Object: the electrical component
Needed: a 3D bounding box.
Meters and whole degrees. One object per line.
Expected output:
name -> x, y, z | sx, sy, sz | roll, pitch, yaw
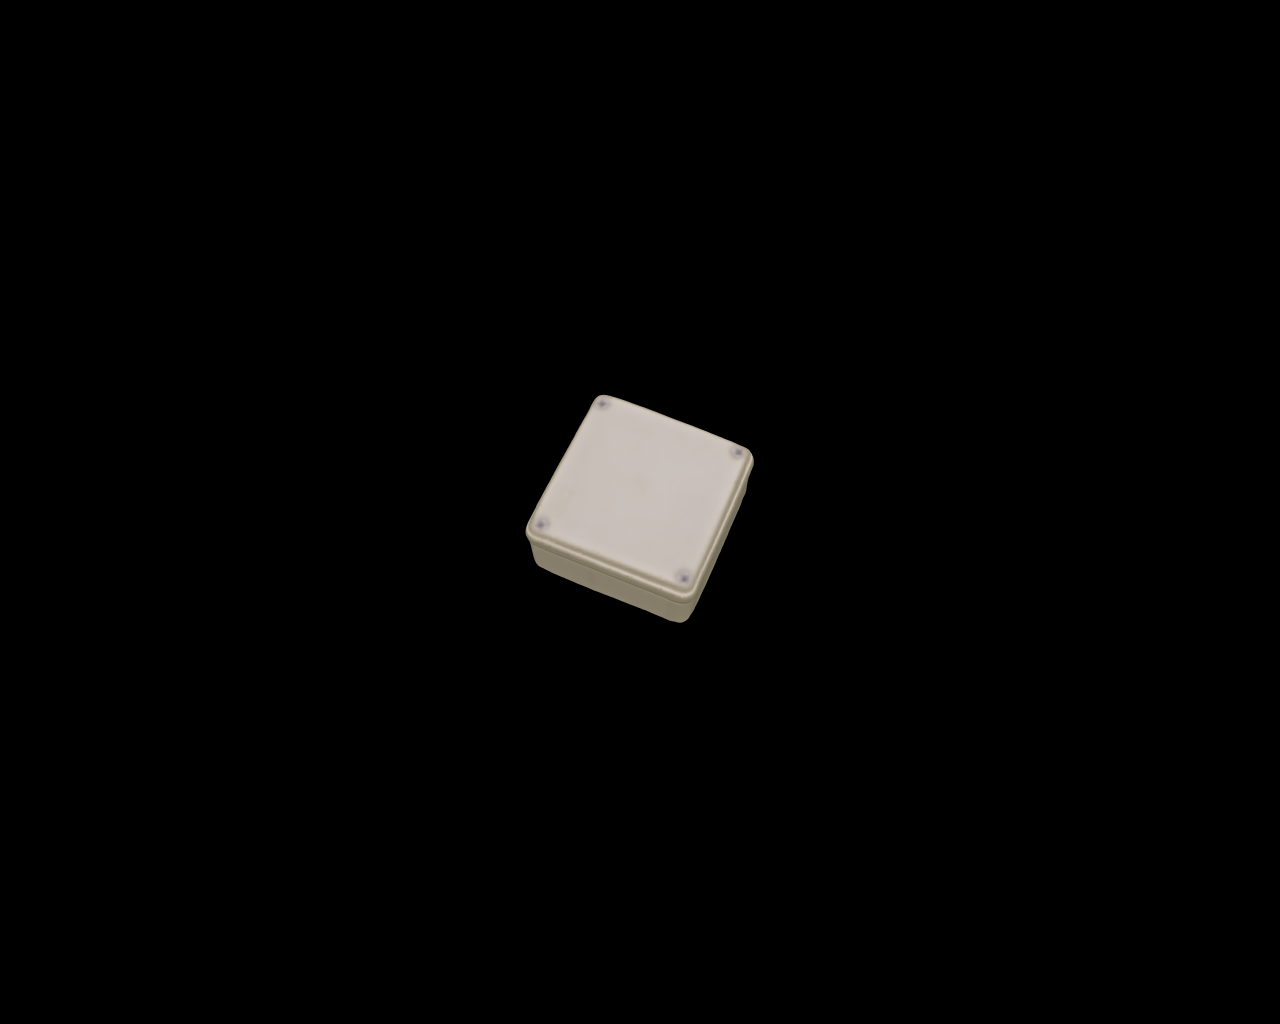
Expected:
electrical component -> 0.001, -0.003, 0.650 | 0.109, 0.109, 0.056 | 22, -25, 10
